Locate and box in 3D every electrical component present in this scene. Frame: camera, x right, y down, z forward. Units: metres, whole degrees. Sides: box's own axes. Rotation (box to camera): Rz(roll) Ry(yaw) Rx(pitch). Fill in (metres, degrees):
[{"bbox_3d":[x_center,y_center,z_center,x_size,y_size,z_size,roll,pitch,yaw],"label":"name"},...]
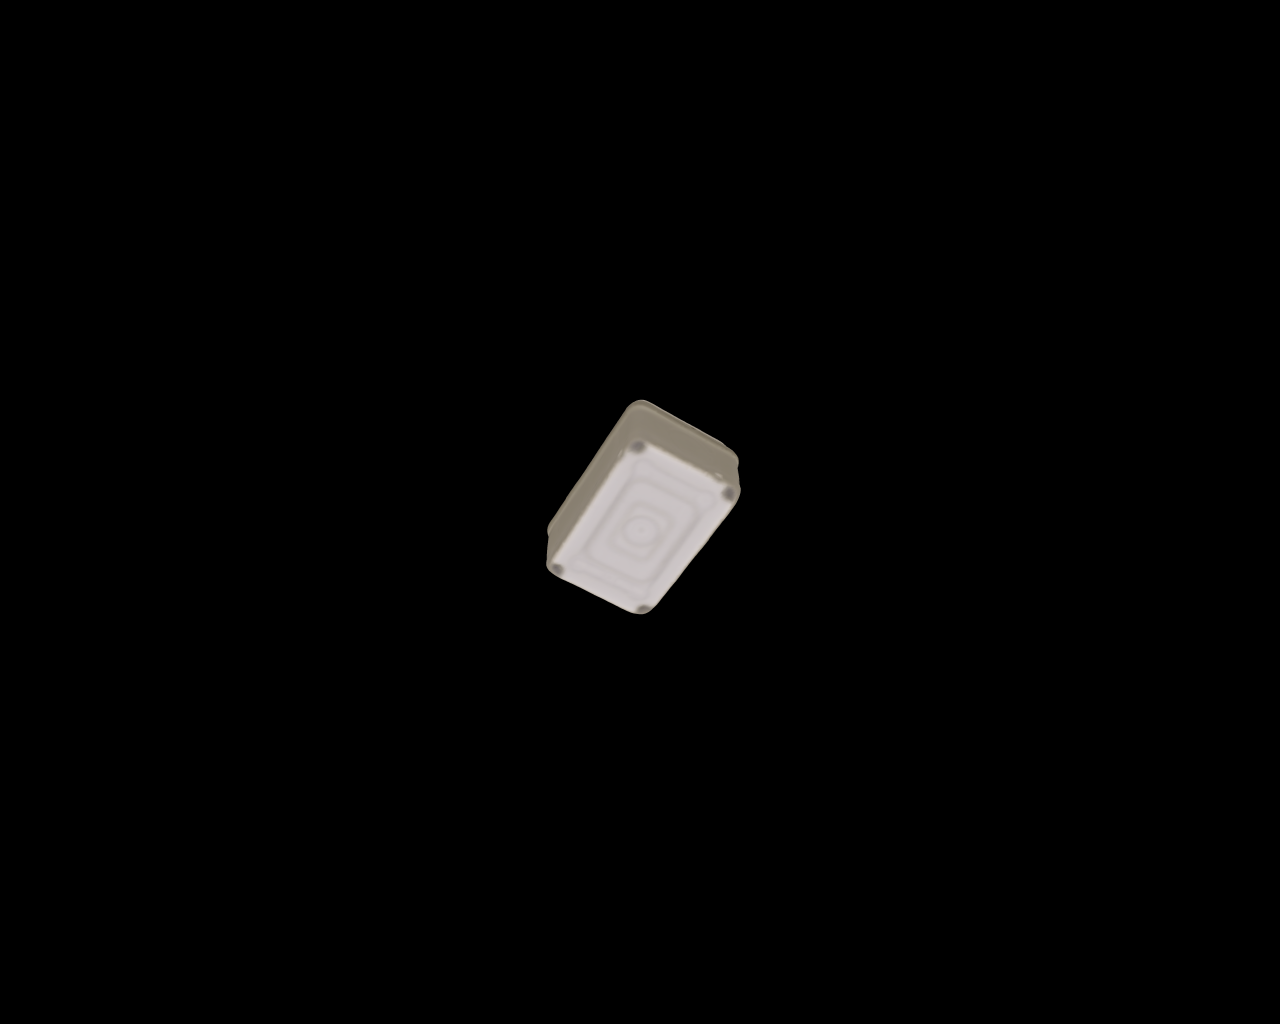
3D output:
[{"bbox_3d":[0.001,-0.003,0.650,0.078,0.113,0.057,28,28,-16],"label":"electrical component"}]
